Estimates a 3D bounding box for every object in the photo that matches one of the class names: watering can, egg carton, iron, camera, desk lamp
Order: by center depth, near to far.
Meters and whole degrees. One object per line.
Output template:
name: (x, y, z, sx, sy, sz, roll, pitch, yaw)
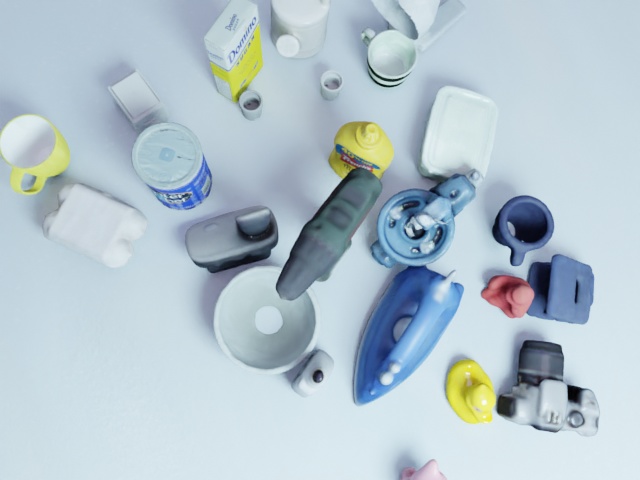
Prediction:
iron: (0.134, 0.151, 0.886, 0.118, 0.141, 0.258, 32, 79, 2)
camera: (0.369, 0.233, 0.911, 0.143, 0.100, 0.137, 9, 79, -3)
egg carton: (-0.356, -0.025, 0.913, 0.150, 0.069, 0.107, 24, 79, 0)
watering can: (-0.031, -0.382, 0.941, 0.101, 0.194, 0.173, -7, 80, -6)
desk lamp: (0.170, -0.412, 0.954, 0.203, 0.213, 0.118, -44, 86, -10)

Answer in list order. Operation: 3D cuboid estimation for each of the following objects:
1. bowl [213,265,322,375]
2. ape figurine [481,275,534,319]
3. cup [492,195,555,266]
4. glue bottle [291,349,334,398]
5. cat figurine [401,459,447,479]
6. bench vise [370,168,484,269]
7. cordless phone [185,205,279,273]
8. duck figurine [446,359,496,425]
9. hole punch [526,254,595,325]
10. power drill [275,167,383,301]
bowl: (-0.082, 0.127, 0.906, 0.167, 0.074, 0.167, 1, 80, -5)
ape figurine: (0.318, 0.090, 0.937, 0.076, 0.092, 0.078, -15, 81, -7)
cup: (0.325, -0.007, 0.954, 0.091, 0.095, 0.118, 15, 79, -2)
glue bottle: (-0.008, 0.201, 0.849, 0.037, 0.173, 0.078, 38, 79, 3)
cat figurine: (0.149, 0.392, 0.856, 0.067, 0.117, 0.128, 34, 79, 2)
bench vise: (0.170, -0.053, 0.886, 0.121, 0.219, 0.207, 32, 79, 2)
cordless phone: (-0.136, -0.015, 0.871, 0.147, 0.185, 0.094, -20, 82, -8)
duck figurine: (0.247, 0.242, 0.907, 0.077, 0.086, 0.104, -9, 81, -6)
hole punch: (0.407, 0.082, 0.947, 0.101, 0.091, 0.109, 10, 79, -3)
power drill: (0.008, 0.003, 0.868, 0.075, 0.208, 0.230, 34, 79, 2)
